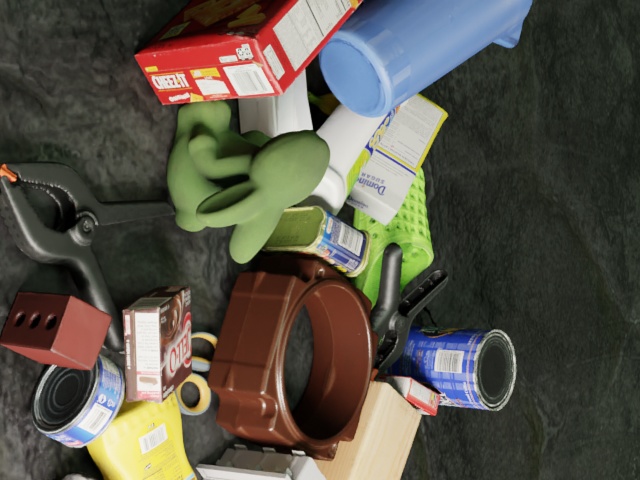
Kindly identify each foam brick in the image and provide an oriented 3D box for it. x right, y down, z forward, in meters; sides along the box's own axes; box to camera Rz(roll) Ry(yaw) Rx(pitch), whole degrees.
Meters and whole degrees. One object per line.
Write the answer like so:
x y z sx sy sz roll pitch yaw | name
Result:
-0.234 0.080 0.943 0.051 0.078 0.053 39 61 -45 | foam brick

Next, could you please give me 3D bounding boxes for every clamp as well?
-0.225 0.001 0.984 0.209 0.036 0.164 34 58 -45 | clamp
0.096 0.093 1.307 0.120 0.039 0.171 16 98 -39 | clamp

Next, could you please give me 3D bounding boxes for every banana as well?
0.051 -0.208 1.323 0.197 0.037 0.069 -54 130 -36 | banana

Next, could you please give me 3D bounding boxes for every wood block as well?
0.032 0.275 1.251 0.090 0.091 0.206 45 57 -39 | wood block

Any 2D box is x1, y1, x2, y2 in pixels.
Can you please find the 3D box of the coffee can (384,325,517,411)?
0.166 0.163 1.376 0.102 0.141 0.103 1 88 -50 | coffee can

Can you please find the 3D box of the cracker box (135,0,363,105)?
-0.062 -0.229 1.088 0.213 0.164 0.072 -55 131 -35 | cracker box

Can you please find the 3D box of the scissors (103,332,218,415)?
-0.169 0.133 1.069 0.201 0.016 0.096 3 87 -50 | scissors

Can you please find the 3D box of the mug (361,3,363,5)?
0.081 -0.312 1.304 0.117 0.082 0.093 -24 92 -38 | mug

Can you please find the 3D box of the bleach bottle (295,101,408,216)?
0.053 -0.144 1.239 0.250 0.068 0.102 -56 167 -25 | bleach bottle

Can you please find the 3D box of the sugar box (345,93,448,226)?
0.083 -0.112 1.325 0.093 0.048 0.176 31 62 -3 | sugar box

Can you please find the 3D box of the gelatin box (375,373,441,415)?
0.093 0.190 1.327 0.073 0.089 0.030 35 64 -45 | gelatin box

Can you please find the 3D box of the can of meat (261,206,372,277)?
-0.008 0.002 1.200 0.083 0.102 0.057 30 66 -44 | can of meat

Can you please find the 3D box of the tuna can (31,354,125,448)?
-0.217 0.140 0.955 0.033 0.086 0.086 40 60 -42 | tuna can

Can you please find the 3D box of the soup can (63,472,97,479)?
-0.228 0.268 0.955 0.102 0.069 0.068 -55 129 -36 | soup can

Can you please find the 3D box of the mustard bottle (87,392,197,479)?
-0.163 0.245 1.040 0.096 0.058 0.191 -28 111 -46 | mustard bottle

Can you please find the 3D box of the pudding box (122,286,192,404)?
-0.151 0.096 1.006 0.113 0.039 0.090 -38 127 -78 | pudding box

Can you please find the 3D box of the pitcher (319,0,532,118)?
0.109 -0.249 1.192 0.242 0.149 0.145 -39 148 -27 | pitcher
